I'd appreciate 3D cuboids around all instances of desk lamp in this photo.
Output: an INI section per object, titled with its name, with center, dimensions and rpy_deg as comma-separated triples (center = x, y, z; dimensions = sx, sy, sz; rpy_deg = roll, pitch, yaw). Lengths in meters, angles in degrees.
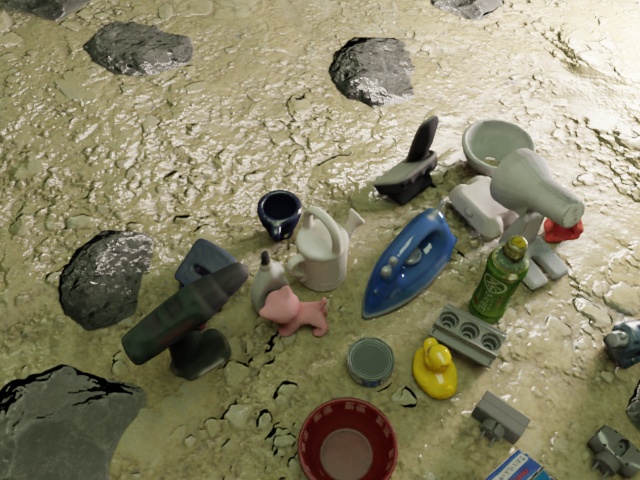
[desk lamp]
center = 0.423, -0.047, 1.126
dimensions = 0.118, 0.214, 0.202
rpy_deg = -23, 57, -17

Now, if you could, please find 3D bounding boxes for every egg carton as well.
[egg carton]
center = 0.352, -0.070, 1.231
dimensions = 0.107, 0.069, 0.150
rpy_deg = -27, 59, -19

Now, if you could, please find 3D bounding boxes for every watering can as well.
[watering can]
center = 0.008, 0.003, 1.095
dimensions = 0.100, 0.194, 0.173
rpy_deg = 24, 57, 16

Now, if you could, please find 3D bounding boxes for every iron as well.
[iron]
center = 0.167, 0.033, 1.108
dimensions = 0.118, 0.141, 0.259
rpy_deg = 33, 60, 21

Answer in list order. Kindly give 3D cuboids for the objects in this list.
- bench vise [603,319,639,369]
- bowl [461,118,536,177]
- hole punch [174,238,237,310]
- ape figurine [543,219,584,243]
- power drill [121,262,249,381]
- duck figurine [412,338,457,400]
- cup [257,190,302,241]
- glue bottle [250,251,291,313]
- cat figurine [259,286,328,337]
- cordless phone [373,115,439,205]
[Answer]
[bench vise]
center = 0.609, 0.142, 0.987
dimensions = 0.208, 0.220, 0.121
rpy_deg = -31, 60, -21
[bowl]
center = 0.404, -0.200, 1.323
dimensions = 0.167, 0.075, 0.167
rpy_deg = 1, 54, 0
[hole punch]
center = -0.218, 0.067, 1.108
dimensions = 0.108, 0.091, 0.101
rpy_deg = 29, 59, 19
[ape figurine]
center = 0.516, -0.040, 1.197
dimensions = 0.077, 0.092, 0.076
rpy_deg = 30, 59, 20
[power drill]
center = -0.213, 0.149, 0.976
dimensions = 0.230, 0.208, 0.075
rpy_deg = -31, 60, -21
[duck figurine]
center = 0.207, 0.221, 1.006
dimensions = 0.077, 0.086, 0.104
rpy_deg = -14, 55, -11
[cup]
center = -0.083, -0.031, 1.180
dimensions = 0.091, 0.095, 0.117
rpy_deg = 3, 54, 1
[glue bottle]
center = -0.094, 0.072, 1.055
dimensions = 0.078, 0.173, 0.037
rpy_deg = -27, 58, -18
[cat figurine]
center = -0.046, 0.126, 1.052
dimensions = 0.128, 0.118, 0.067
rpy_deg = -3, 54, -3
[cordless phone]
center = 0.193, -0.180, 1.237
dimensions = 0.094, 0.185, 0.148
rpy_deg = 37, 61, 23
